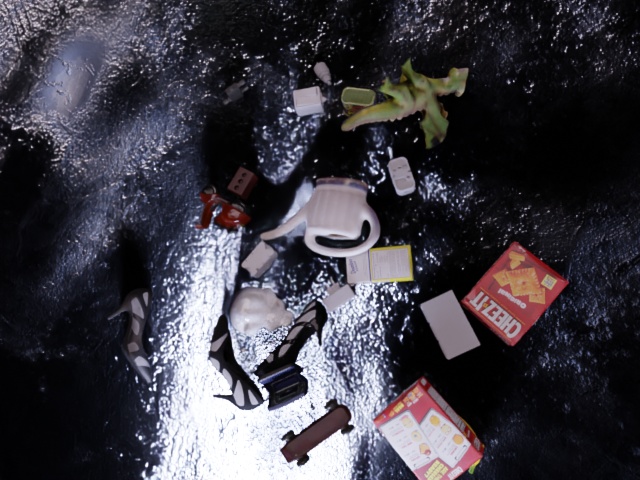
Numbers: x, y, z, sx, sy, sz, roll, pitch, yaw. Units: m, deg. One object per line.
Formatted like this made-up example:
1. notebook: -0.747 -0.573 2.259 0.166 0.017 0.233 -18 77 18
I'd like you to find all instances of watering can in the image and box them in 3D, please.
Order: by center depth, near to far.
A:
1. watering can: 0.004 -0.072 1.434 0.348 0.103 0.227 7 77 22

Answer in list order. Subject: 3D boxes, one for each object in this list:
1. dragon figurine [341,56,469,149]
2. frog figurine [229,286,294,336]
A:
1. dragon figurine: 0.264 -0.362 1.431 0.242 0.121 0.414 45 76 -7
2. frog figurine: -0.158 0.198 1.384 0.160 0.120 0.140 21 62 25
